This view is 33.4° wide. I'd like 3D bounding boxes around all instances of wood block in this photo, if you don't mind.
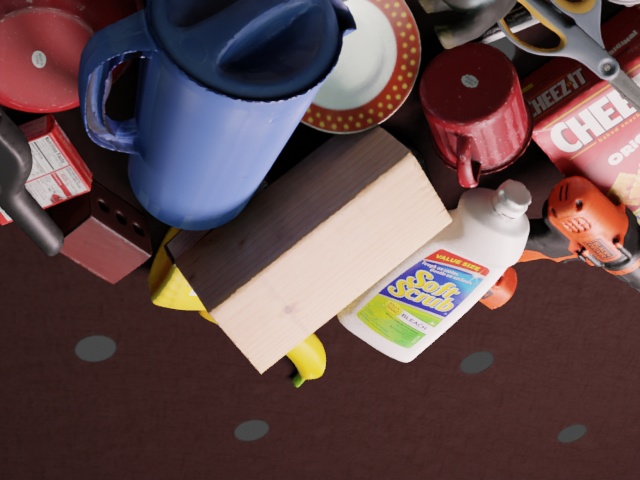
[{"bbox_3d":[-0.006,0.001,0.898,0.206,0.090,0.090,-38,128,-3],"label":"wood block"}]

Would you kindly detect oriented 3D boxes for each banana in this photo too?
[{"bbox_3d":[-0.046,0.106,1.126,0.070,0.037,0.197,-31,135,14],"label":"banana"}]

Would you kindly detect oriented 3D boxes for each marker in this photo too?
[{"bbox_3d":[0.136,-0.174,0.907,0.121,0.020,0.020,-22,137,5],"label":"marker"}]

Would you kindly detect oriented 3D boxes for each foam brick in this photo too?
[{"bbox_3d":[-0.196,-0.007,0.954,0.051,0.053,0.078,-35,134,18],"label":"foam brick"}]

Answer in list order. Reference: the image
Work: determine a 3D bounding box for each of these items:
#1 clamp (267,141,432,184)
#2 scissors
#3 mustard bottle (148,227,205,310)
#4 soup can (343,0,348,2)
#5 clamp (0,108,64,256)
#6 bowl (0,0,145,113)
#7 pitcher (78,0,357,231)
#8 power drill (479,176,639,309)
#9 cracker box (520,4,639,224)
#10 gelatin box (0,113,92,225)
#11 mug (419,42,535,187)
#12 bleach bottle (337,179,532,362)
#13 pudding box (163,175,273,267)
[{"bbox_3d":[0.024,-0.062,0.976,0.165,0.036,0.209,-37,129,23],"label":"clamp"},{"bbox_3d":[0.241,-0.164,0.884,0.201,0.016,0.096,28,105,-2],"label":"scissors"},{"bbox_3d":[-0.062,0.036,1.035,0.191,0.058,0.096,13,125,-27],"label":"mustard bottle"},{"bbox_3d":[-0.019,-0.220,0.778,0.102,0.068,0.069,12,130,-27],"label":"soup can"},{"bbox_3d":[-0.258,-0.046,0.853,0.120,0.039,0.172,10,142,-14],"label":"clamp"},{"bbox_3d":[-0.210,-0.150,0.802,0.162,0.055,0.162,-8,136,-8],"label":"bowl"},{"bbox_3d":[-0.088,-0.100,0.794,0.149,0.145,0.243,30,151,-2],"label":"pitcher"},{"bbox_3d":[0.230,0.016,1.047,0.188,0.057,0.184,-19,136,40],"label":"power drill"},{"bbox_3d":[0.300,-0.106,0.989,0.164,0.072,0.213,-35,133,19],"label":"cracker box"},{"bbox_3d":[-0.248,-0.060,0.901,0.089,0.030,0.073,-21,135,6],"label":"gelatin box"},{"bbox_3d":[0.128,-0.102,0.896,0.093,0.117,0.081,5,161,19],"label":"mug"},{"bbox_3d":[0.112,0.021,1.007,0.102,0.068,0.251,34,139,-2],"label":"bleach bottle"},{"bbox_3d":[-0.067,0.001,0.950,0.113,0.039,0.090,-43,126,3],"label":"pudding box"}]
